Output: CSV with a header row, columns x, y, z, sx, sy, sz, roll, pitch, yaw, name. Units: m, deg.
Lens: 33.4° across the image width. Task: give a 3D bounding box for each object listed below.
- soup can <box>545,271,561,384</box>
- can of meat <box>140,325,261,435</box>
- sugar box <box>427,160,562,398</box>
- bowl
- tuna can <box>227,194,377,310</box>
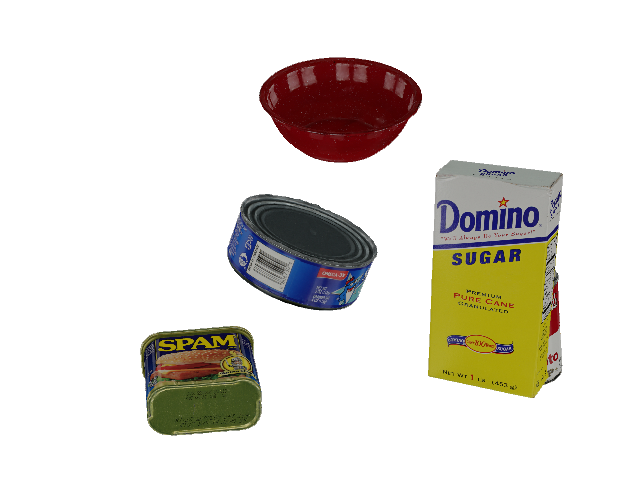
x,y,z,sx,sy,sz,roll,pitch,yaw,name
0.197,0.081,1.030,0.068,0.102,0.068,-7,22,3,soup can
-0.103,0.122,0.926,0.102,0.057,0.084,-4,27,-9,can of meat
0.136,0.030,0.842,0.093,0.176,0.048,8,24,24,sugar box
0.019,-0.125,1.072,0.162,0.055,0.162,0,36,0,bowl
-0.012,0.007,0.639,0.086,0.034,0.086,18,21,-8,tuna can
